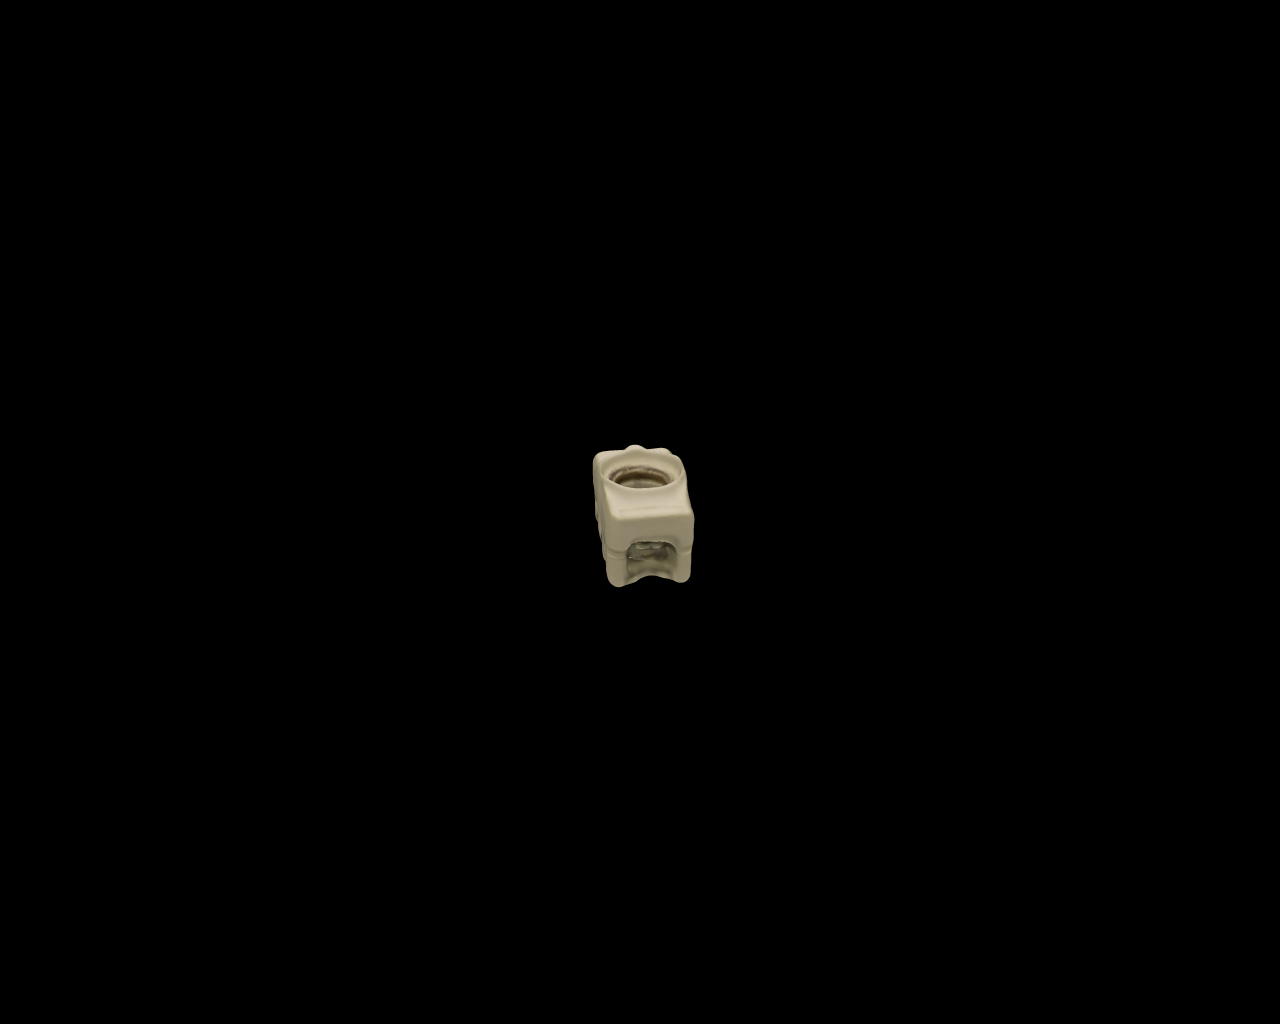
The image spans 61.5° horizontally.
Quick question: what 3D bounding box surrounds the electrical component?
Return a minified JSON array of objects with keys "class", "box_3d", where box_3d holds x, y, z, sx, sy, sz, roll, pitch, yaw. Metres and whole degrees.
[{"class":"electrical component","box_3d":[0.001,-0.003,0.650,0.050,0.055,0.090,-4,30,-6]}]
